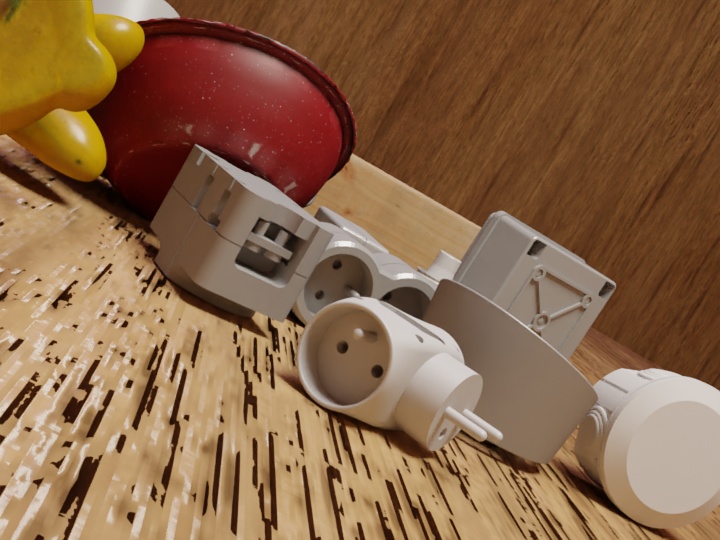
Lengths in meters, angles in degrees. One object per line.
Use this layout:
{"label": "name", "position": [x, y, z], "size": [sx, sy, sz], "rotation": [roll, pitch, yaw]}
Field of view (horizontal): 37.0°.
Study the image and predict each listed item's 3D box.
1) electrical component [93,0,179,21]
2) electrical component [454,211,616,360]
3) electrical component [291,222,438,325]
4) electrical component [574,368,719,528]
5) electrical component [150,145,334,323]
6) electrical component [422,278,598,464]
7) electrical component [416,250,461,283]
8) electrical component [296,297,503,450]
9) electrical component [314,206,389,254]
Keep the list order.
{"label": "electrical component", "position": [-0.186, -0.156, 0.782], "size": [0.108, 0.060, 0.108], "rotation": [6, -22, 2]}
{"label": "electrical component", "position": [0.121, 0.027, 0.817], "size": [0.109, 0.108, 0.056], "rotation": [26, 10, -38]}
{"label": "electrical component", "position": [0.009, 0.016, 0.616], "size": [0.138, 0.052, 0.074], "rotation": [27, 6, -29]}
{"label": "electrical component", "position": [0.158, 0.092, 0.575], "size": [0.080, 0.080, 0.051], "rotation": [29, 1, -16]}
{"label": "electrical component", "position": [-0.060, -0.015, 0.511], "size": [0.050, 0.055, 0.089], "rotation": [27, 7, -31]}
{"label": "electrical component", "position": [0.071, 0.052, 0.550], "size": [0.099, 0.064, 0.099], "rotation": [30, 5, -3]}
{"label": "electrical component", "position": [0.050, 0.016, 0.774], "size": [0.048, 0.062, 0.048], "rotation": [30, 6, -3]}
{"label": "electrical component", "position": [0.024, 0.048, 0.446], "size": [0.079, 0.043, 0.077], "rotation": [33, 6, 28]}
{"label": "electrical component", "position": [0.000, 0.000, 0.737], "size": [0.076, 0.047, 0.083], "rotation": [29, 5, -17]}
